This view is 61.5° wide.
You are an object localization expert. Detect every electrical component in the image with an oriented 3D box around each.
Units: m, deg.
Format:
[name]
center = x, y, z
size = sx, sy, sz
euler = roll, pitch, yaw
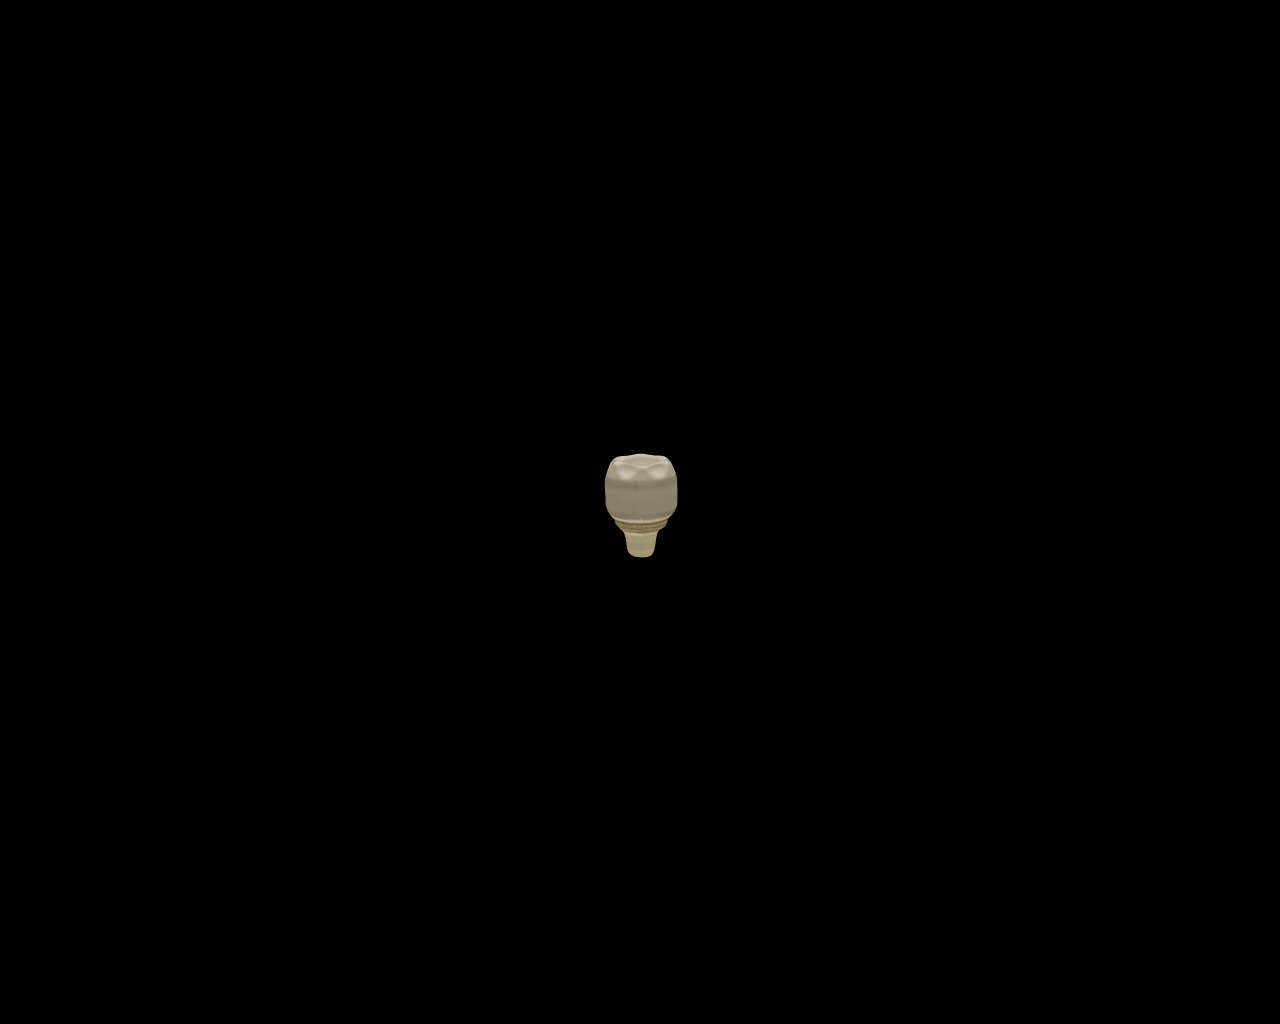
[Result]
[electrical component]
center = 0.001, -0.003, 0.650
size = 0.043, 0.062, 0.043
euler = 0, 15, 0
